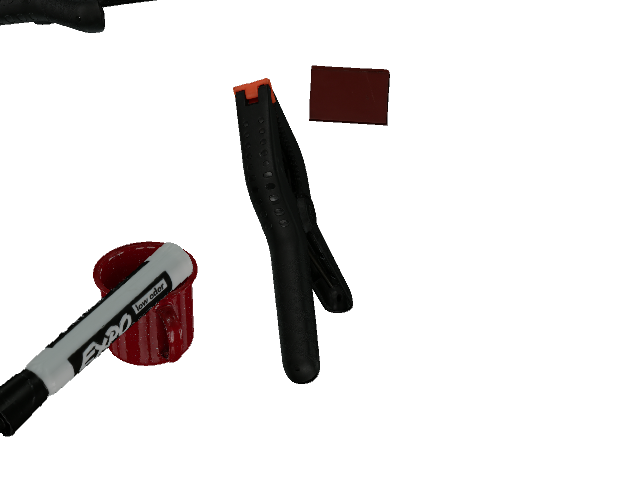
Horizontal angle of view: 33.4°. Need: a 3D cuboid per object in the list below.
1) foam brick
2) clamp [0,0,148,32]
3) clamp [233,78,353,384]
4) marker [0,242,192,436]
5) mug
[{"bbox_3d":[0.028,-0.141,1.039,0.078,0.051,0.053,4,13,2],"label":"foam brick"},{"bbox_3d":[-0.194,-0.184,0.798,0.172,0.039,0.120,12,24,28],"label":"clamp"},{"bbox_3d":[-0.020,-0.014,0.789,0.036,0.210,0.164,-13,5,13],"label":"clamp"},{"bbox_3d":[-0.100,0.041,0.462,0.020,0.020,0.121,0,33,42],"label":"marker"},{"bbox_3d":[-0.151,0.065,0.966,0.093,0.081,0.117,-17,38,-27],"label":"mug"}]
